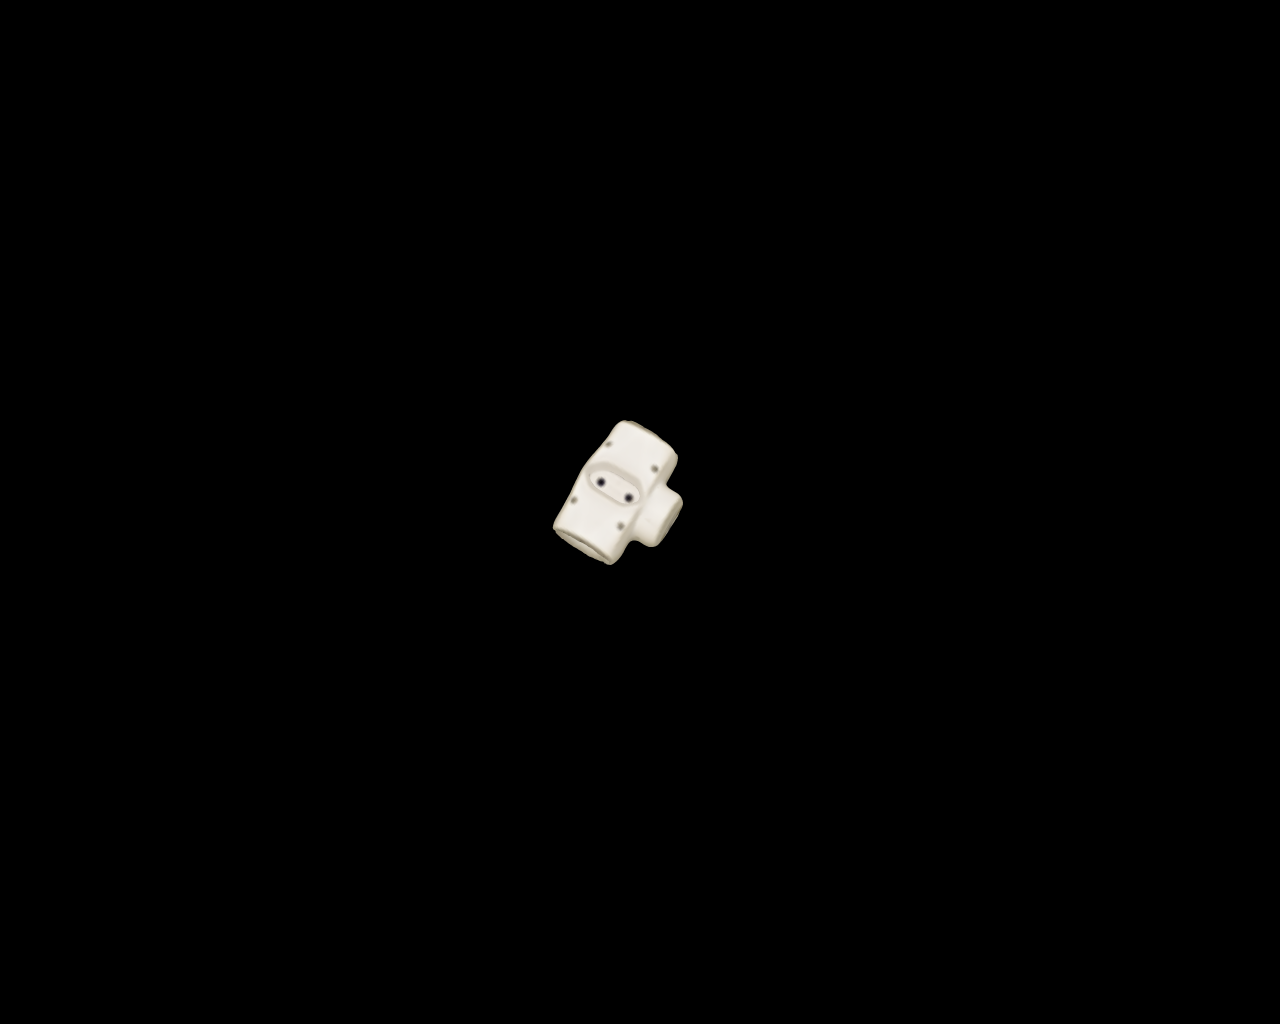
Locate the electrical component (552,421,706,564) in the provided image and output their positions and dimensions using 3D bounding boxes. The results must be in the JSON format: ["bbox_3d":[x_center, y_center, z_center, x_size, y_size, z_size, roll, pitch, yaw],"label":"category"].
[{"bbox_3d":[0.001,-0.003,0.650,0.079,0.077,0.043,31,-11,7],"label":"electrical component"}]
